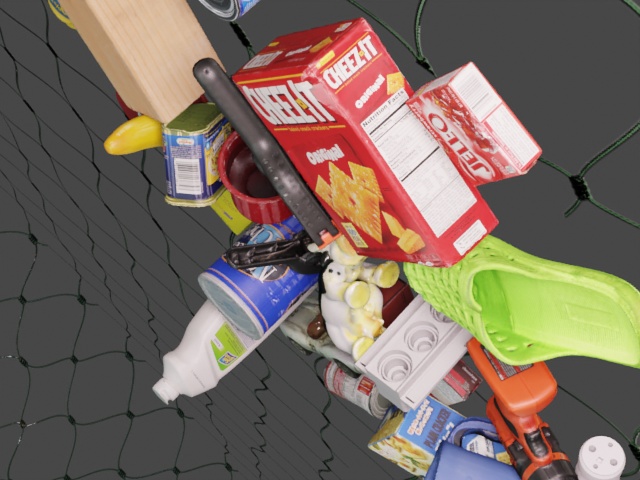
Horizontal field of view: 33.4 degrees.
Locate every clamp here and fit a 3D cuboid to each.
[{"bbox_3d":[-0.047,-0.086,1.037,0.210,0.036,0.164,55,-173,-7],"label":"clamp"},{"bbox_3d":[-0.008,0.001,1.152,0.120,0.171,0.039,-29,70,33],"label":"clamp"}]

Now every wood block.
[{"bbox_3d":[-0.193,-0.230,1.073,0.091,0.090,0.206,27,154,47],"label":"wood block"}]

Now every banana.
[{"bbox_3d":[-0.170,-0.108,1.182,0.037,0.069,0.197,18,179,22],"label":"banana"}]

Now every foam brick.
[{"bbox_3d":[0.075,0.079,1.200,0.051,0.053,0.078,29,154,41],"label":"foam brick"}]

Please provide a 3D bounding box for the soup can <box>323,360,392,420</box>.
[{"bbox_3d":[0.061,0.196,1.457,0.102,0.068,0.068,23,151,49],"label":"soup can"}]

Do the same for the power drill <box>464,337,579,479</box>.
[{"bbox_3d":[0.207,0.184,1.050,0.184,0.057,0.187,-120,7,-46],"label":"power drill"}]

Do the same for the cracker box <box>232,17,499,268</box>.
[{"bbox_3d":[0.034,-0.078,0.922,0.213,0.072,0.164,53,161,-20],"label":"cracker box"}]

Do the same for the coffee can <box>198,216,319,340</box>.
[{"bbox_3d":[-0.058,0.033,1.254,0.103,0.140,0.103,40,161,17],"label":"coffee can"}]

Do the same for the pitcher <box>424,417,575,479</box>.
[{"bbox_3d":[0.225,0.301,1.143,0.243,0.149,0.145,16,-162,5],"label":"pitcher"}]

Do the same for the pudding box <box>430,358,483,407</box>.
[{"bbox_3d":[0.132,0.152,1.255,0.090,0.039,0.114,44,160,2],"label":"pudding box"}]

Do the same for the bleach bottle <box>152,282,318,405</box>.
[{"bbox_3d":[-0.119,0.106,1.365,0.068,0.250,0.102,19,148,54],"label":"bleach bottle"}]

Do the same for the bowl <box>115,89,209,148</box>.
[{"bbox_3d":[-0.193,-0.162,1.273,0.162,0.055,0.162,41,161,17],"label":"bowl"}]

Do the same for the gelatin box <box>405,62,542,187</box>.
[{"bbox_3d":[0.114,-0.084,0.800,0.089,0.030,0.073,50,162,-11],"label":"gelatin box"}]

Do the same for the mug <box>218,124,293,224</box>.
[{"bbox_3d":[-0.063,-0.076,1.129,0.117,0.093,0.081,58,171,18],"label":"mug"}]

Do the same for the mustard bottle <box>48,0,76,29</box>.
[{"bbox_3d":[-0.274,-0.290,1.173,0.096,0.058,0.192,41,162,13],"label":"mustard bottle"}]

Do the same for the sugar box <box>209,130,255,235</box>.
[{"bbox_3d":[-0.099,-0.067,1.284,0.093,0.048,0.176,47,163,-2],"label":"sugar box"}]

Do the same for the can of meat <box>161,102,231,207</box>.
[{"bbox_3d":[-0.129,-0.093,1.141,0.057,0.102,0.084,6,116,14],"label":"can of meat"}]

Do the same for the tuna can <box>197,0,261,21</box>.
[{"bbox_3d":[-0.089,-0.233,0.924,0.086,0.033,0.086,40,161,16],"label":"tuna can"}]
